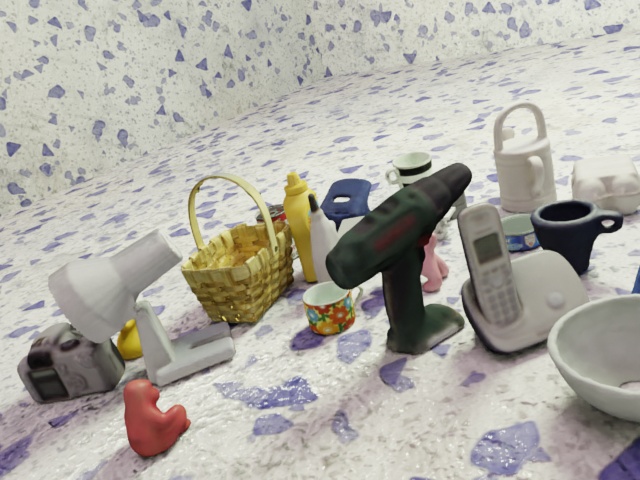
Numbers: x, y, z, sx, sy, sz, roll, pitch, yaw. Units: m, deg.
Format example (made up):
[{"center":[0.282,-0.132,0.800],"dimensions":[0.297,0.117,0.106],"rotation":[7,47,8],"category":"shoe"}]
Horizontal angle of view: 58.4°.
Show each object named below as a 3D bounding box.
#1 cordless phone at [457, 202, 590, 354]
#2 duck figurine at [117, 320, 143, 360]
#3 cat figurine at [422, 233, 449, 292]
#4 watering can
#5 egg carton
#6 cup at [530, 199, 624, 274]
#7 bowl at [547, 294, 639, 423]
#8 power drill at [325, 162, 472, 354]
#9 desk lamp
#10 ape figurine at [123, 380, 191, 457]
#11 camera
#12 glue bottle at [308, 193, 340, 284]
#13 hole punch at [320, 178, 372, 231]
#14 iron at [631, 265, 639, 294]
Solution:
[{"center":[0.239,0.032,0.693],"dimensions":[0.148,0.185,0.094],"rotation":[-21,23,-12],"category":"cordless phone"},{"center":[-0.313,0.137,0.960],"dimensions":[0.077,0.086,0.104],"rotation":[-12,23,11],"category":"duck figurine"},{"center":[0.127,0.017,0.895],"dimensions":[0.127,0.118,0.067],"rotation":[-4,25,27],"category":"cat figurine"},{"center":[0.363,-0.158,1.043],"dimensions":[0.101,0.194,0.172],"rotation":[-23,23,-16],"category":"watering can"},{"center":[0.485,-0.095,0.975],"dimensions":[0.107,0.069,0.150],"rotation":[-7,24,23],"category":"egg carton"},{"center":[0.362,0.000,0.803],"dimensions":[0.117,0.095,0.092],"rotation":[-1,27,34],"category":"cup"},{"center":[0.317,0.126,0.564],"dimensions":[0.167,0.075,0.167],"rotation":[-14,22,6],"category":"bowl"},{"center":[0.122,0.031,0.746],"dimensions":[0.230,0.209,0.075],"rotation":[-26,24,-23],"category":"power drill"},{"center":[-0.255,0.100,0.839],"dimensions":[0.203,0.214,0.117],"rotation":[-21,23,-10],"category":"desk lamp"},{"center":[-0.211,0.212,0.705],"dimensions":[0.077,0.092,0.076],"rotation":[2,29,38],"category":"ape figurine"},{"center":[-0.382,0.172,0.907],"dimensions":[0.143,0.101,0.137],"rotation":[-12,23,10],"category":"camera"},{"center":[0.009,0.003,0.936],"dimensions":[0.037,0.173,0.078],"rotation":[-5,25,27],"category":"glue bottle"},{"center":[0.055,-0.071,1.188],"dimensions":[0.108,0.091,0.101],"rotation":[2,29,38],"category":"hole punch"},{"center":[0.452,-0.003,0.686],"dimensions":[0.259,0.142,0.118],"rotation":[-26,24,-21],"category":"iron"}]
